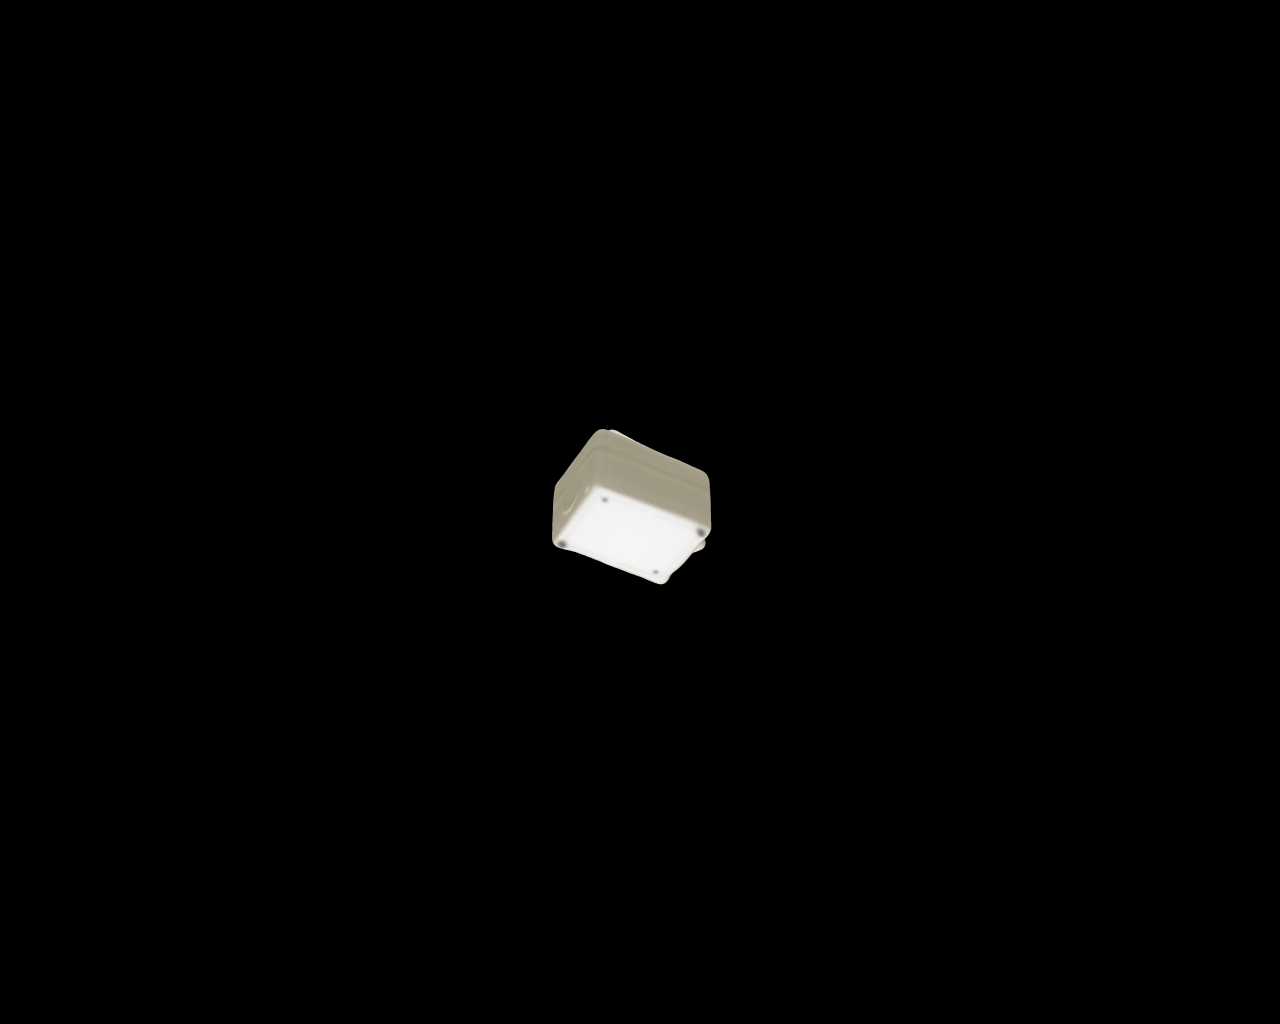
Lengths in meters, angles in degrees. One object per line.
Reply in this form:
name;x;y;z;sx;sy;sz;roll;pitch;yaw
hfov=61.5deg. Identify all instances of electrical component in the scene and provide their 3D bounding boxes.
electrical component;0.001;-0.003;0.650;0.096;0.061;0.061;22;-48;-21
